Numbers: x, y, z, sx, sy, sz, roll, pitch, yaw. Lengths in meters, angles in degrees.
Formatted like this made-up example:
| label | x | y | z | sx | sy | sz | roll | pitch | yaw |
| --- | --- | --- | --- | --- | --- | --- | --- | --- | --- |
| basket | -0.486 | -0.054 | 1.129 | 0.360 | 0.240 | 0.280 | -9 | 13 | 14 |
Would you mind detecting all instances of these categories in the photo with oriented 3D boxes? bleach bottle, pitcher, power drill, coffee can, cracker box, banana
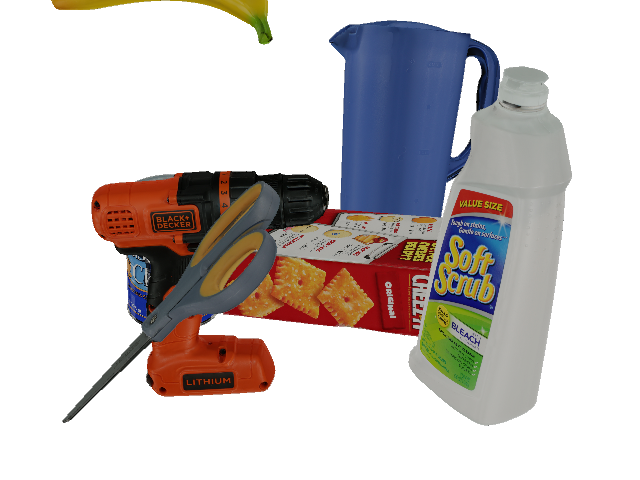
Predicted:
| label | x | y | z | sx | sy | sz | roll | pitch | yaw |
| --- | --- | --- | --- | --- | --- | --- | --- | --- | --- |
| bleach bottle | 0.119 | 0.001 | 0.737 | 0.068 | 0.251 | 0.103 | -16 | 34 | -29 |
| pitcher | 0.094 | -0.112 | 1.151 | 0.149 | 0.243 | 0.144 | 11 | 13 | 31 |
| power drill | -0.081 | 0.033 | 0.860 | 0.184 | 0.188 | 0.057 | -3 | 25 | 3 |
| coffee can | -0.160 | 0.012 | 1.159 | 0.103 | 0.140 | 0.103 | 3 | 27 | -2 |
| cracker box | 0.035 | 0.026 | 1.001 | 0.214 | 0.072 | 0.164 | 6 | 18 | 20 |
| banana | -0.124 | -0.207 | 0.877 | 0.198 | 0.069 | 0.037 | 11 | -41 | 16 |

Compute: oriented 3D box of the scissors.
| label | x | y | z | sx | sy | sz | roll | pitch | yaw |
| --- | --- | --- | --- | --- | --- | --- | --- | --- | --- |
| scissors | -0.087 | 0.051 | 0.633 | 0.016 | 0.202 | 0.096 | 37 | 4 | -25 |
